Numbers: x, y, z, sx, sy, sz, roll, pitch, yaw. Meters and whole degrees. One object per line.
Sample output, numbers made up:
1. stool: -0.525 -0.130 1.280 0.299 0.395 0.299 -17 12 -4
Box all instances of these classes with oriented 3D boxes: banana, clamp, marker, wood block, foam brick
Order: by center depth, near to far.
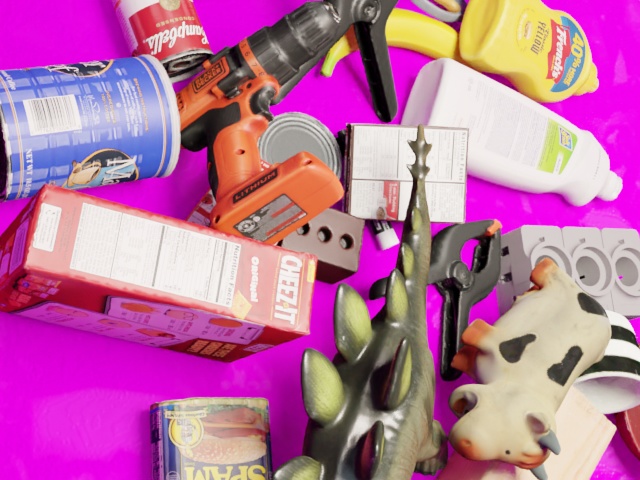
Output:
1. wood block: 0.165 0.223 0.951 0.090 0.091 0.205 44 61 -8
2. foam brick: -0.006 0.001 0.953 0.078 0.051 0.053 17 68 -22
3. clamp: 0.025 -0.206 0.966 0.164 0.036 0.210 -7 115 -41
4. clamp: 0.117 0.035 1.012 0.120 0.039 0.171 43 55 -22
5. marker: 0.043 -0.049 1.012 0.020 0.020 0.121 -20 85 -30
6. banana: 0.080 -0.198 1.068 0.197 0.037 0.069 -6 96 -27

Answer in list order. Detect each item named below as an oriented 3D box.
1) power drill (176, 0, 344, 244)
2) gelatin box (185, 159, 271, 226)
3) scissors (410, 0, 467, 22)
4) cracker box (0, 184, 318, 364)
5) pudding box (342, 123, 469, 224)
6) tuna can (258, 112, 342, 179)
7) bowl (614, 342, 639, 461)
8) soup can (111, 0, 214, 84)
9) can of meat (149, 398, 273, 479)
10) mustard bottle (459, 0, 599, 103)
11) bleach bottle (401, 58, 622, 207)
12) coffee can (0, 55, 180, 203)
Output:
1. power drill: -0.042 -0.093 0.867 0.057 0.185 0.188 38 24 -44
2. gelatin box: -0.062 -0.024 0.912 0.073 0.030 0.089 32 80 25
3. scissors: 0.158 -0.245 1.127 0.201 0.016 0.096 12 47 -40
4. cracker box: -0.132 0.031 0.815 0.213 0.164 0.072 15 71 -22
5. pudding box: 0.078 -0.061 0.979 0.113 0.039 0.090 2 94 -7
6. tuna can: -0.025 -0.071 0.975 0.086 0.034 0.086 8 72 -25
7. bowl: 0.352 0.173 1.082 0.161 0.055 0.162 8 72 -25
8. soup can: -0.141 -0.194 0.934 0.068 0.069 0.102 -17 82 -30
9. can of meat: -0.087 0.173 0.859 0.101 0.058 0.084 5 70 -27
10. mustard bottle: 0.229 -0.196 1.112 0.191 0.058 0.096 21 82 -39
11. bleach bottle: 0.203 -0.090 1.080 0.250 0.068 0.102 23 79 -24
12. coffee can: -0.196 -0.090 0.854 0.140 0.103 0.103 -12 81 -29
